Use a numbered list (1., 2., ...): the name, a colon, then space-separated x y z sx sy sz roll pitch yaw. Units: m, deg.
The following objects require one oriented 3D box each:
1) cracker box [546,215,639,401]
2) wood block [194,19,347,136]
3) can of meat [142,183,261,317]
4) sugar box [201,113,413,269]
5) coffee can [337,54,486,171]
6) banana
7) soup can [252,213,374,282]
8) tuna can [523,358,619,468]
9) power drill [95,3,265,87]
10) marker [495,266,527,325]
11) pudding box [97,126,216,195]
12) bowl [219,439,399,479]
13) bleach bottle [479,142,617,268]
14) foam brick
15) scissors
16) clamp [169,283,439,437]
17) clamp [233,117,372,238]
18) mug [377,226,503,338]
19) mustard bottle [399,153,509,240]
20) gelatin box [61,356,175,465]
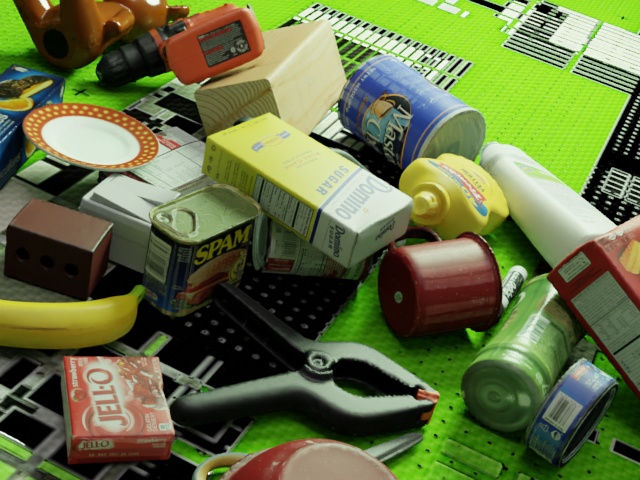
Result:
1. cracker box: 0.325 0.077 0.942 0.163 0.072 0.214 -20 69 -43
2. wood block: -0.049 -0.166 1.180 0.091 0.090 0.205 -7 25 23
3. can of meat: -0.105 0.009 0.924 0.057 0.084 0.101 33 36 25
4. sugar box: -0.012 -0.049 0.958 0.176 0.048 0.093 30 37 25
5. coffee can: 0.103 -0.135 1.210 0.102 0.103 0.140 -16 44 -39
6. banana: -0.229 0.061 0.843 0.197 0.037 0.070 2 16 -22
7. soup can: -0.007 0.001 0.992 0.102 0.069 0.068 5 34 -14
8. tuna can: 0.201 0.139 0.852 0.034 0.086 0.085 35 37 25
9. power drill: -0.150 -0.211 1.174 0.184 0.057 0.188 -27 21 -13
10. marker: 0.176 0.053 1.020 0.020 0.020 0.121 25 26 14
11. pudding box: -0.151 -0.067 1.065 0.090 0.039 0.113 31 38 24
12. bowl: 0.007 0.187 0.706 0.162 0.055 0.162 15 38 -12
13. bleach bottle: 0.246 -0.037 1.159 0.102 0.068 0.251 16 24 -29
14. foam brick: -0.223 0.007 0.909 0.078 0.053 0.051 17 33 3
15. scissors: -0.013 0.166 0.787 0.096 0.016 0.201 33 37 23
16. clamp: -0.009 0.103 0.864 0.210 0.036 0.164 11 36 -6
17. clamp: -0.014 -0.048 1.071 0.171 0.120 0.039 13 -12 -26
18. mug: 0.100 0.034 0.963 0.081 0.093 0.117 -7 54 -23
19. mustard bottle: 0.127 -0.041 1.063 0.096 0.058 0.191 49 21 11
20. gelatin box: -0.150 0.123 0.784 0.073 0.030 0.089 2 33 -19
